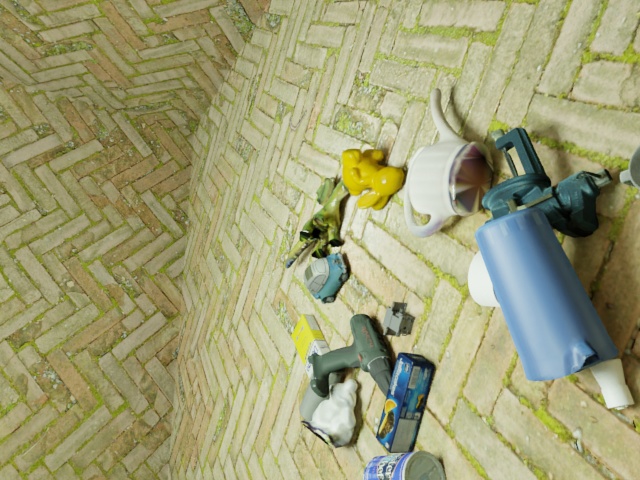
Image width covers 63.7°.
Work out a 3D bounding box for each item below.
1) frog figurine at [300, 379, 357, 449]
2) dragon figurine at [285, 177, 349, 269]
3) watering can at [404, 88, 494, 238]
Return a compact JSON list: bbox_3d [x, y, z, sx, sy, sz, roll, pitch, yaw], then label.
[{"bbox_3d":[0.048,0.431,1.298,0.162,0.122,0.136,-49,9,-23],"label":"frog figurine"},{"bbox_3d":[0.005,-0.080,1.591,0.404,0.121,0.248,-36,32,49],"label":"dragon figurine"},{"bbox_3d":[0.269,-0.172,1.104,0.225,0.103,0.348,9,86,61],"label":"watering can"}]
